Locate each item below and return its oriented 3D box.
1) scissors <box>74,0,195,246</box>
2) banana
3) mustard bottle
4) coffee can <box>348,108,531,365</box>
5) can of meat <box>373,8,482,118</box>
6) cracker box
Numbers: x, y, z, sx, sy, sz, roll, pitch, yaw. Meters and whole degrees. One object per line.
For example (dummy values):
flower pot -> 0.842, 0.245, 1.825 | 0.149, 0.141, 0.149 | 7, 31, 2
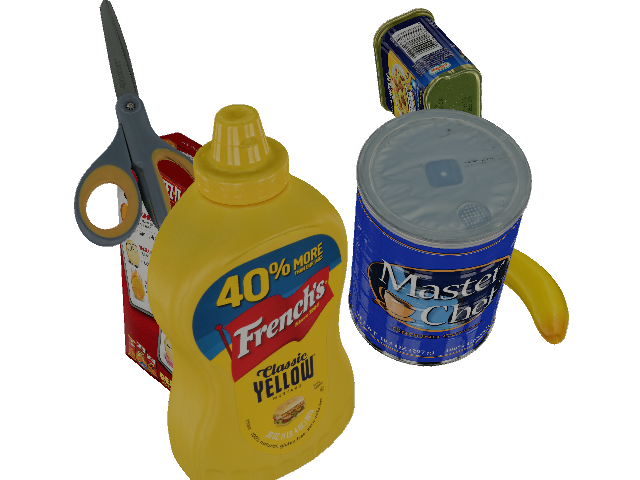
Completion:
scissors -> -0.141, -0.074, 0.709 | 0.096, 0.202, 0.016 | -24, -22, -21
banana -> 0.192, 0.043, 1.064 | 0.069, 0.037, 0.198 | -34, 37, -15
mustard bottle -> -0.031, 0.025, 0.495 | 0.096, 0.192, 0.058 | -22, 39, -25
coffee can -> 0.071, 0.001, 0.678 | 0.103, 0.103, 0.140 | 0, -36, -1
can of meat -> 0.091, -0.126, 0.885 | 0.057, 0.084, 0.102 | -24, -39, -10
cracker box -> -0.099, 0.036, 0.901 | 0.071, 0.214, 0.164 | -20, 36, -36
